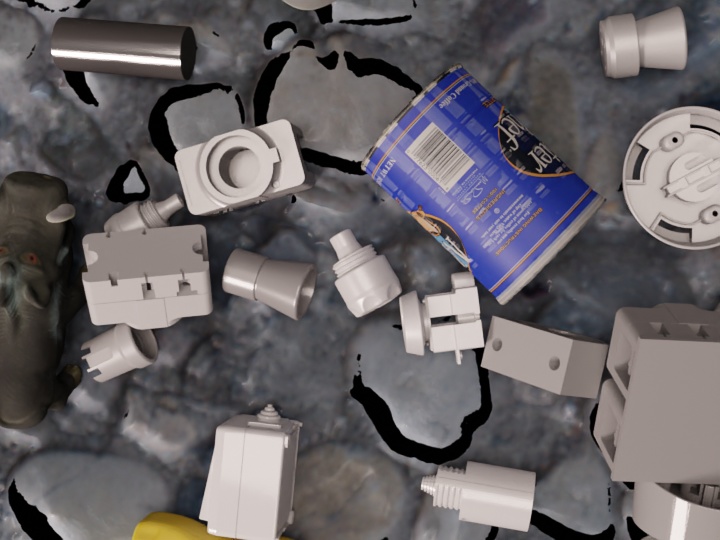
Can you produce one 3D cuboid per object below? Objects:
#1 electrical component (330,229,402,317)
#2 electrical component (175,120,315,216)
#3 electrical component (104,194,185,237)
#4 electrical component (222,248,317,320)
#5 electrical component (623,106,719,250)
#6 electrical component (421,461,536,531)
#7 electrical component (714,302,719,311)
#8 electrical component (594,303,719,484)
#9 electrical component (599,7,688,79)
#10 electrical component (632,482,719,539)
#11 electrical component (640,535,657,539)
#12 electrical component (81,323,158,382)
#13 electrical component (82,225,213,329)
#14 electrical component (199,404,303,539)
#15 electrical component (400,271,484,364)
[{"bbox_3d":[0.000,0.000,0.799,0.043,0.043,0.062,-30,86,7],"label":"electrical component"},{"bbox_3d":[-0.086,-0.075,0.802,0.089,0.056,0.050,-16,89,7],"label":"electrical component"},{"bbox_3d":[-0.163,-0.038,0.823,0.061,0.035,0.035,-32,87,5],"label":"electrical component"},{"bbox_3d":[-0.070,0.008,0.810,0.065,0.044,0.044,16,93,11],"label":"electrical component"},{"bbox_3d":[0.232,-0.064,0.757,0.099,0.064,0.099,0,92,7],"label":"electrical component"},{"bbox_3d":[0.086,0.163,0.791,0.081,0.043,0.043,8,92,7],"label":"electrical component"},{"bbox_3d":[0.266,0.039,0.767,0.044,0.044,0.065,43,101,5],"label":"electrical component"},{"bbox_3d":[0.263,0.085,0.730,0.186,0.060,0.105,3,112,-5],"label":"electrical component"},{"bbox_3d":[0.202,-0.162,0.768,0.055,0.045,0.045,-7,90,8],"label":"electrical component"},{"bbox_3d":[0.239,0.156,0.747,0.099,0.099,0.064,9,99,7],"label":"electrical component"},{"bbox_3d":[0.210,0.234,0.775,0.079,0.043,0.077,-14,103,25],"label":"electrical component"},{"bbox_3d":[-0.185,0.062,0.827,0.046,0.040,0.040,-25,88,13],"label":"electrical component"},{"bbox_3d":[-0.157,0.006,0.801,0.089,0.055,0.050,-5,47,-8],"label":"electrical component"},{"bbox_3d":[-0.081,0.147,0.803,0.061,0.062,0.096,6,92,7],"label":"electrical component"},{"bbox_3d":[0.059,0.037,0.792,0.055,0.048,0.066,-7,90,0],"label":"electrical component"}]
